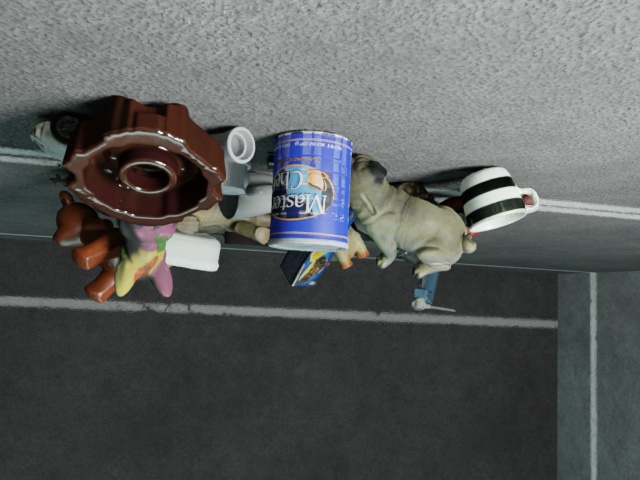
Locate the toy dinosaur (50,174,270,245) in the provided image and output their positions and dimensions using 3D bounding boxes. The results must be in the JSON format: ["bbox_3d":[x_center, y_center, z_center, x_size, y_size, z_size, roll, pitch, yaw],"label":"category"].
[{"bbox_3d":[-0.252,-0.060,1.007,0.471,0.105,0.199,16,174,-23],"label":"toy dinosaur"}]

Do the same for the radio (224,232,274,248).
[{"bbox_3d":[-0.112,-0.027,1.222,0.131,0.073,0.229,3,-175,18],"label":"radio"}]

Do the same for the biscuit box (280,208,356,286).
[{"bbox_3d":[-0.002,-0.003,1.028,0.059,0.202,0.063,6,-144,-38],"label":"biscuit box"}]

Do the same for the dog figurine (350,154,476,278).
[{"bbox_3d":[0.121,-0.043,0.767,0.173,0.121,0.190,-4,145,29],"label":"dog figurine"}]

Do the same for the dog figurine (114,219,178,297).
[{"bbox_3d":[-0.258,-0.021,0.819,0.108,0.219,0.192,3,176,-32],"label":"dog figurine"}]

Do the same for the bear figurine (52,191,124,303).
[{"bbox_3d":[-0.413,0.002,0.941,0.196,0.120,0.132,24,-135,21],"label":"bear figurine"}]

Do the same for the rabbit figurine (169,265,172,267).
[{"bbox_3d":[-0.327,-0.021,1.135,0.173,0.162,0.122,8,164,-11],"label":"rabbit figurine"}]

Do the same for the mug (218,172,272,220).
[{"bbox_3d":[-0.102,-0.080,0.897,0.107,0.080,0.110,-7,175,-37],"label":"mug"}]

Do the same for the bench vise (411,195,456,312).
[{"bbox_3d":[0.219,0.027,1.058,0.129,0.240,0.223,5,159,23],"label":"bench vise"}]

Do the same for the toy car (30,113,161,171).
[{"bbox_3d":[-0.254,-0.115,0.681,0.202,0.056,0.073,5,174,-24],"label":"toy car"}]

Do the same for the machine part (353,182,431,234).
[{"bbox_3d":[0.126,-0.056,0.981,0.079,0.079,0.243,5,174,-20],"label":"machine part"}]

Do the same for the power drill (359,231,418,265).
[{"bbox_3d":[0.110,-0.005,1.234,0.208,0.086,0.231,11,160,40],"label":"power drill"}]

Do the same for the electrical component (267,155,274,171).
[{"bbox_3d":[-0.031,-0.110,0.790,0.094,0.021,0.063,2,175,-3],"label":"electrical component"}]

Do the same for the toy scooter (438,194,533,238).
[{"bbox_3d":[0.273,-0.048,0.886,0.184,0.075,0.135,-19,-176,-18],"label":"toy scooter"}]

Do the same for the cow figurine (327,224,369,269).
[{"bbox_3d":[0.011,-0.010,1.135,0.085,0.127,0.195,-25,-168,-24],"label":"cow figurine"}]

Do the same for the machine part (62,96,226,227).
[{"bbox_3d":[-0.199,-0.084,0.623,0.179,0.056,0.179,-5,148,-3],"label":"machine part"}]

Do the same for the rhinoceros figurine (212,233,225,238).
[{"bbox_3d":[-0.224,-0.043,1.353,0.190,0.073,0.112,7,163,-21],"label":"rhinoceros figurine"}]
